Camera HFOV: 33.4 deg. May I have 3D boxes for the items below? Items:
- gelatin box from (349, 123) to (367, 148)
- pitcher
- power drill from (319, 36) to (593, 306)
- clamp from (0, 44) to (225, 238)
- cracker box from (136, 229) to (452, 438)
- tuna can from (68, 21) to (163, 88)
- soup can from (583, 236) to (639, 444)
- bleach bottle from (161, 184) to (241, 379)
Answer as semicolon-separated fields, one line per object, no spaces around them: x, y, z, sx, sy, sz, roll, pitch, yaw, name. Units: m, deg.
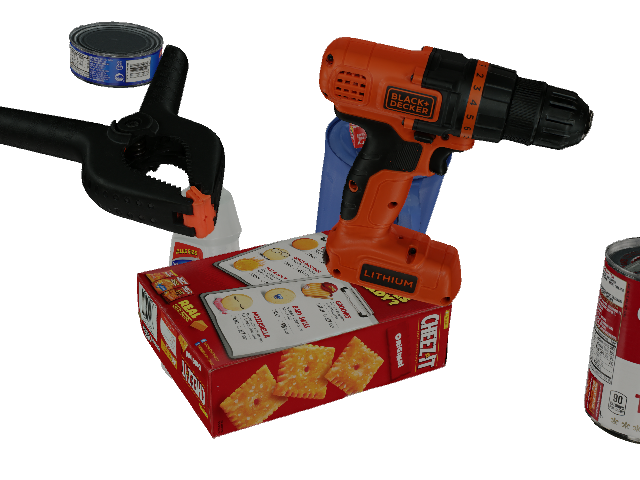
0.069;-0.123;0.948;0.089;0.030;0.073;-9;-42;-4;gelatin box
0.057;-0.007;1.166;0.145;0.243;0.149;26;41;20;pitcher
0.081;-0.045;0.756;0.184;0.188;0.057;15;36;8;power drill
-0.119;-0.071;0.724;0.164;0.036;0.210;-29;45;-28;clamp
-0.025;0.068;0.889;0.213;0.072;0.164;-13;30;-25;cracker box
-0.189;-0.172;0.990;0.086;0.034;0.086;5;30;-3;tuna can
0.191;0.057;0.612;0.068;0.102;0.068;2;21;-1;soup can
-0.122;0.037;1.100;0.067;0.251;0.103;-17;33;-33;bleach bottle
